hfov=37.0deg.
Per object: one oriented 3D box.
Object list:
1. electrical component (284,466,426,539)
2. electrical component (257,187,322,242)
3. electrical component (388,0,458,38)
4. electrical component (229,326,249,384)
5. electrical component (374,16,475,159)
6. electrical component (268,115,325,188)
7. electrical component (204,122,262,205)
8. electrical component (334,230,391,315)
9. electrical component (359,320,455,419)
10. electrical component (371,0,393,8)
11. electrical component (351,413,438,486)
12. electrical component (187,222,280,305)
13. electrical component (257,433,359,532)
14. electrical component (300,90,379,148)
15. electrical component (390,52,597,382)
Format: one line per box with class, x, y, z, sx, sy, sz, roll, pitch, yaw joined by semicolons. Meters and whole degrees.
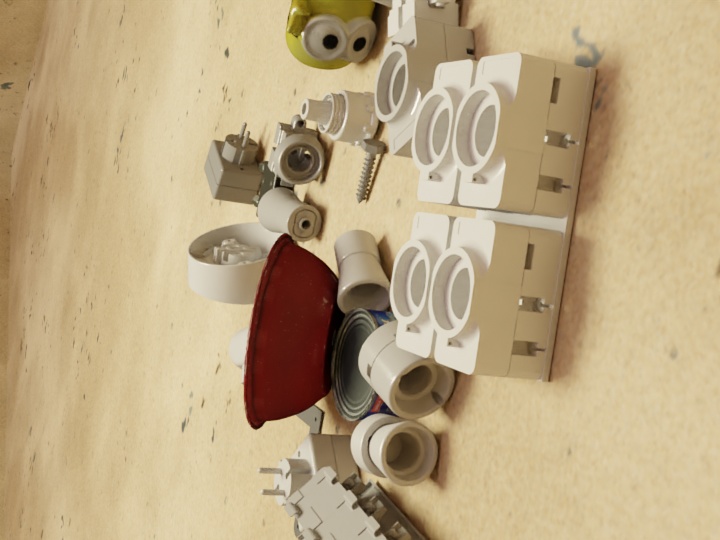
electrical component;-0.004;0.193;0.762;0.079;0.063;0.121;-41;26;-7
electrical component;-0.063;-0.049;1.000;0.065;0.044;0.044;30;111;59
electrical component;0.046;-0.202;0.795;0.066;0.048;0.055;-176;85;-66
electrical component;-0.093;0.089;1.021;0.077;0.043;0.079;156;120;-62
electrical component;0.046;-0.127;0.761;0.050;0.056;0.089;142;130;-57
electrical component;-0.059;-0.107;1.002;0.055;0.048;0.066;-123;45;-65
electrical component;-0.132;-0.122;1.162;0.065;0.047;0.076;-114;39;-50
electrical component;0.000;0.000;0.849;0.065;0.044;0.044;-102;30;-44
electrical component;0.033;0.069;0.741;0.047;0.055;0.055;51;129;53
electrical component;0.004;-0.239;0.834;0.061;0.096;0.061;-135;54;-60
electrical component;0.023;0.126;0.758;0.055;0.045;0.045;179;97;-66
electrical component;-0.119;-0.008;1.047;0.099;0.099;0.064;-132;47;-59
electrical component;-0.044;0.169;0.855;0.047;0.077;0.065;123;145;-44
electrical component;-0.018;-0.129;0.894;0.048;0.062;0.048;-173;90;-66
electrical component;0.076;-0.034;0.666;0.105;0.060;0.186;-166;83;-65
